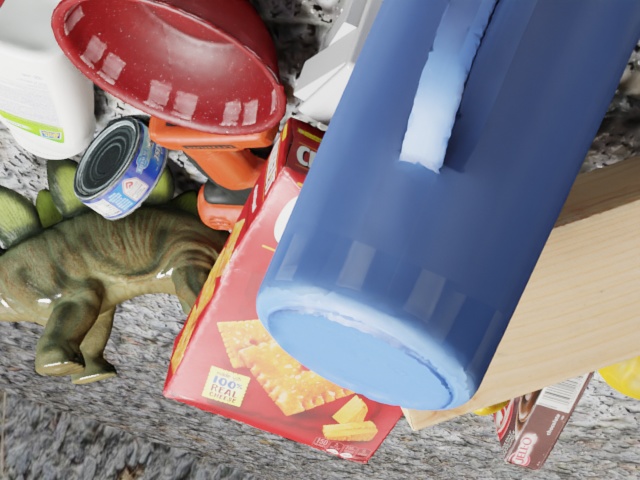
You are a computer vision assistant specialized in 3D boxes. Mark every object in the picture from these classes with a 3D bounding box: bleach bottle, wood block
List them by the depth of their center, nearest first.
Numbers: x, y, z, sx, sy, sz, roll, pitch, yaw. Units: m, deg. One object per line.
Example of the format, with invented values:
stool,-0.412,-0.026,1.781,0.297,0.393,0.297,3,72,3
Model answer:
wood block,0.131,0.024,0.620,0.206,0.091,0.090,-18,-165,-2
bleach bottle,-0.229,-0.123,0.840,0.102,0.068,0.251,22,162,-3

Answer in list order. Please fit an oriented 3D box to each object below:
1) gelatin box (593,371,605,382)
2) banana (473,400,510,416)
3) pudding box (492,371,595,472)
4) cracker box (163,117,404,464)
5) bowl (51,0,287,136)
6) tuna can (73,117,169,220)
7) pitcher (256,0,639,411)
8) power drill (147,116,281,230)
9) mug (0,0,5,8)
gelatin box,0.292,0.119,1.050,0.089,0.030,0.073,14,160,16
banana,0.133,0.124,0.951,0.069,0.037,0.198,-14,-173,-12
pudding box,0.190,0.129,0.925,0.039,0.114,0.090,19,-156,-10
cracker box,0.007,0.045,0.730,0.164,0.072,0.214,22,125,-12
bowl,-0.090,-0.133,0.701,0.162,0.055,0.162,16,160,6
tuna can,-0.171,-0.062,0.909,0.086,0.086,0.033,-3,149,45
pitcher,0.064,-0.051,0.510,0.149,0.242,0.145,39,154,-29
power drill,-0.038,-0.056,0.848,0.185,0.057,0.187,2,154,21
mug,-0.238,-0.184,0.671,0.081,0.093,0.117,25,-170,-30
